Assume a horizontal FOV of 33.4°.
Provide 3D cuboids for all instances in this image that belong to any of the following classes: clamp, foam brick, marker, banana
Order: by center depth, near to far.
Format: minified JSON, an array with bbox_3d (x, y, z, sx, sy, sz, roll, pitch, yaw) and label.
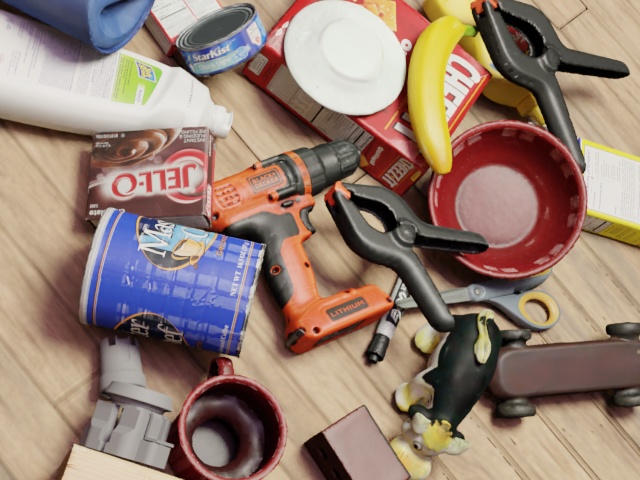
[{"bbox_3d":[0.033,0.198,0.960,0.051,0.053,0.078,-29,79,-29],"label":"foam brick"},{"bbox_3d":[0.076,0.010,1.004,0.171,0.039,0.120,26,48,-10],"label":"clamp"},{"bbox_3d":[0.073,0.069,1.049,0.020,0.020,0.121,30,60,-7],"label":"marker"},{"bbox_3d":[0.120,-0.159,1.074,0.069,0.037,0.197,23,61,-13],"label":"banana"},{"bbox_3d":[0.247,-0.193,1.151,0.210,0.036,0.164,46,58,-13],"label":"clamp"}]

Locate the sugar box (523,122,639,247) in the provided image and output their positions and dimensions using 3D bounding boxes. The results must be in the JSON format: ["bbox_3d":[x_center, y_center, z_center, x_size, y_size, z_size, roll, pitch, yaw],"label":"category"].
[{"bbox_3d":[0.296,-0.060,1.179,0.176,0.048,0.093,15,65,-12],"label":"sugar box"}]

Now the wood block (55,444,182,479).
[{"bbox_3d":[-0.120,0.246,0.857,0.206,0.090,0.090,22,61,-12],"label":"wood block"}]

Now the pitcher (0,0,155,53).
[{"bbox_3d":[-0.269,-0.274,0.983,0.243,0.149,0.144,25,47,11],"label":"pitcher"}]

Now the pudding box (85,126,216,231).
[{"bbox_3d":[-0.154,-0.055,0.978,0.113,0.039,0.090,-4,66,8],"label":"pudding box"}]

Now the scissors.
[{"bbox_3d":[0.172,0.069,1.083,0.201,0.016,0.096,-23,82,-32],"label":"scissors"}]

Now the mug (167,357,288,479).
[{"bbox_3d":[-0.085,0.158,0.912,0.093,0.082,0.117,1,68,-21],"label":"mug"}]

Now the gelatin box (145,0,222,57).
[{"bbox_3d":[-0.148,-0.241,1.090,0.073,0.030,0.089,-33,85,-28],"label":"gelatin box"}]

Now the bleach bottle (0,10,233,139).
[{"bbox_3d":[-0.205,-0.136,1.004,0.250,0.068,0.102,15,62,-17],"label":"bleach bottle"}]

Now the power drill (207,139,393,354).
[{"bbox_3d":[-0.007,0.001,1.027,0.184,0.057,0.188,-23,75,-25],"label":"power drill"}]

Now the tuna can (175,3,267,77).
[{"bbox_3d":[-0.095,-0.195,1.039,0.086,0.086,0.033,-46,127,-30],"label":"tuna can"}]

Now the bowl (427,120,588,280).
[{"bbox_3d":[0.187,-0.038,1.092,0.162,0.055,0.162,0,84,-2],"label":"bowl"}]

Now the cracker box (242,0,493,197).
[{"bbox_3d":[0.053,-0.176,1.117,0.213,0.072,0.164,38,60,-4],"label":"cracker box"}]

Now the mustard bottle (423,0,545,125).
[{"bbox_3d":[0.203,-0.211,1.199,0.096,0.058,0.192,-27,80,-30],"label":"mustard bottle"}]

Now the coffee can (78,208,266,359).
[{"bbox_3d":[-0.126,0.037,0.921,0.140,0.103,0.102,13,63,-2],"label":"coffee can"}]
